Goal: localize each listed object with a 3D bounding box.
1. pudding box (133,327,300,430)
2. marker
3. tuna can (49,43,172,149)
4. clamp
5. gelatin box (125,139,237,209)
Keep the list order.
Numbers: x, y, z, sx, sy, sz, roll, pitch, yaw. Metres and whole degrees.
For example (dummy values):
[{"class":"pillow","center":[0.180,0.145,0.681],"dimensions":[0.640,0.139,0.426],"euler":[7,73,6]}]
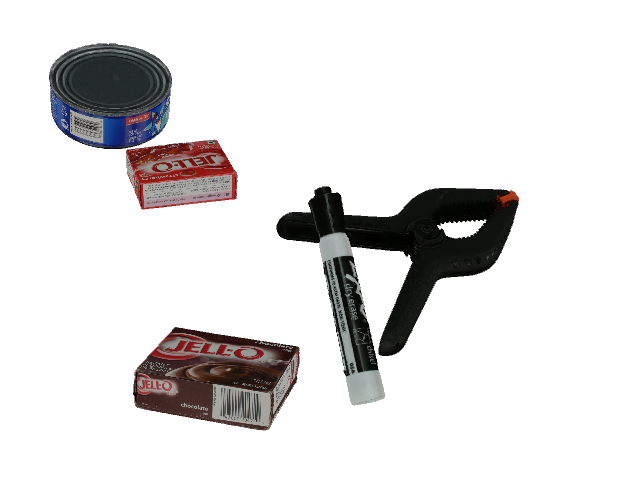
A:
[{"class":"pudding box","center":[-0.081,0.109,0.857],"dimensions":[0.113,0.039,0.090],"euler":[10,20,10]},{"class":"marker","center":[0.013,0.029,0.583],"dimensions":[0.020,0.121,0.020],"euler":[-12,-13,-3]},{"class":"tuna can","center":[-0.150,-0.104,0.765],"dimensions":[0.086,0.034,0.086],"euler":[6,43,-5]},{"class":"clamp","center":[0.089,0.011,0.901],"dimensions":[0.209,0.036,0.165],"euler":[-16,51,-21]},{"class":"gelatin box","center":[-0.126,-0.061,0.967],"dimensions":[0.089,0.030,0.073],"euler":[-8,31,-16]}]
